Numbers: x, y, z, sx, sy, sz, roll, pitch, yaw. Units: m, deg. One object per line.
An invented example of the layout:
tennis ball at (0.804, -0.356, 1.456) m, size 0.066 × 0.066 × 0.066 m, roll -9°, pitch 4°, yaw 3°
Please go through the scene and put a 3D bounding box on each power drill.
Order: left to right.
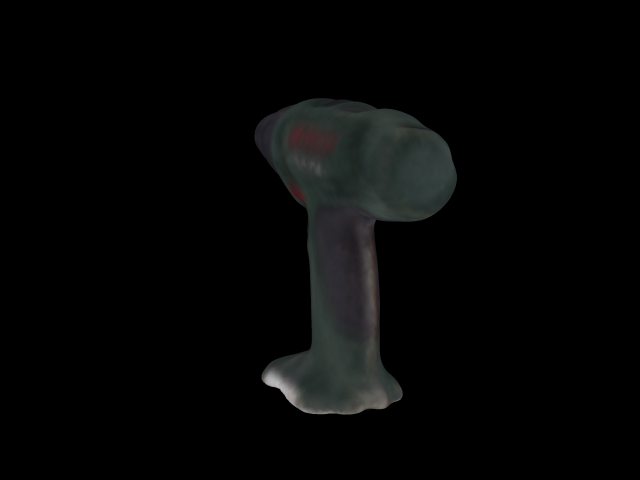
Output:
power drill at (0.004, 0.001, 0.400) m, size 0.076 × 0.208 × 0.229 m, roll -1°, pitch 3°, yaw -27°
